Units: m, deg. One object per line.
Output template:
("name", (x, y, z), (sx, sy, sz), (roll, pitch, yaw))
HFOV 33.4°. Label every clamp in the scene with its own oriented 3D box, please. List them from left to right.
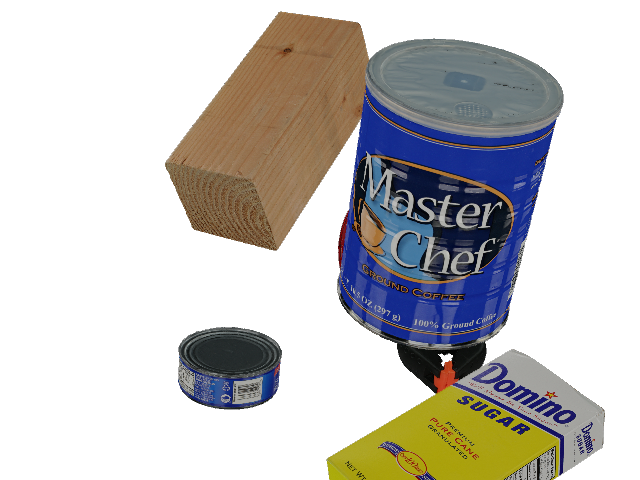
("clamp", (0.118, 0.081, 0.975), (0.120, 0.039, 0.171), (-6, 32, -5))

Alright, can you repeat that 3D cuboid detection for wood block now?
("wood block", (-0.038, -0.102, 0.953), (0.091, 0.205, 0.090), (14, -36, 26))

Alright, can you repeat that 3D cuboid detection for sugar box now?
("sugar box", (0.102, 0.147, 0.742), (0.176, 0.048, 0.093), (-29, 40, -23))

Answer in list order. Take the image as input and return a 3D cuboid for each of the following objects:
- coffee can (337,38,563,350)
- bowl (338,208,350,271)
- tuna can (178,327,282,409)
("coffee can", (0.067, -0.026, 0.587), (0.102, 0.140, 0.103), (5, 33, -3))
("bowl", (0.096, 0.018, 1.216), (0.161, 0.162, 0.055), (0, -6, -43))
("tuna can", (-0.076, 0.106, 0.889), (0.086, 0.034, 0.086), (4, 22, -2))
